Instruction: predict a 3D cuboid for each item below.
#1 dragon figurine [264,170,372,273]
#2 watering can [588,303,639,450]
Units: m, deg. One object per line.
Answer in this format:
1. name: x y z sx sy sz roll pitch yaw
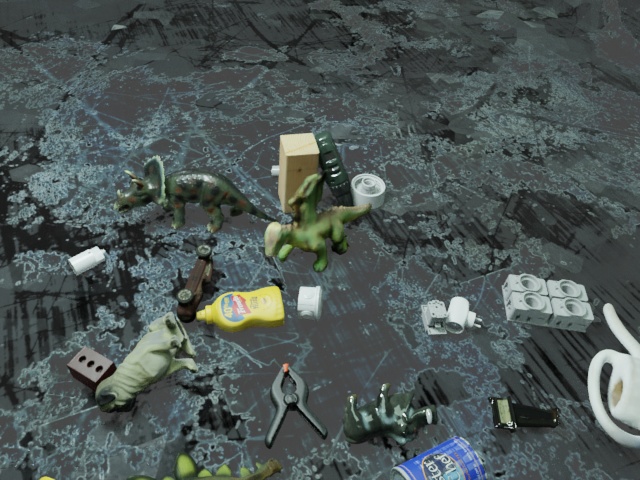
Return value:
1. dragon figurine: 0.004 -0.065 1.287 0.123 0.237 0.417 29 52 27
2. watering can: 0.694 0.296 1.098 0.225 0.101 0.355 23 48 13
